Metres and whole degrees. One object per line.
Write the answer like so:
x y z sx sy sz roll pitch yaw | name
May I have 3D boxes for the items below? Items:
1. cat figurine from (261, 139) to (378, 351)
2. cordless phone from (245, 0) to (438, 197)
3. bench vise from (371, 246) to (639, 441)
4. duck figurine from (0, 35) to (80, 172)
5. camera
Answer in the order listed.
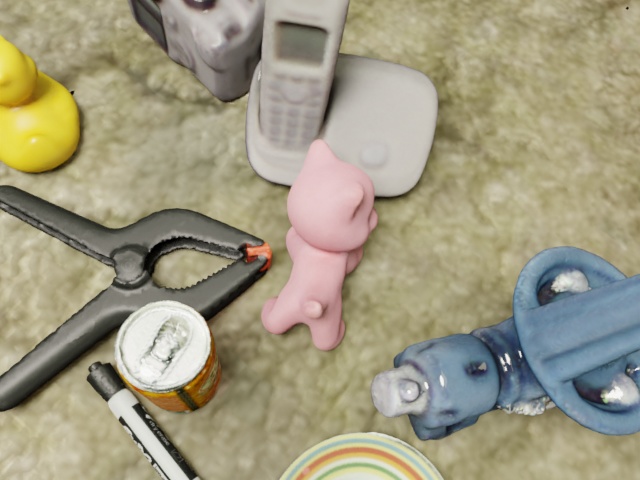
0.004 0.001 0.400 0.067 0.118 0.128 13 67 -2 | cat figurine
0.021 -0.111 0.411 0.147 0.185 0.094 5 68 -5 | cordless phone
0.144 0.071 0.335 0.208 0.219 0.121 -30 75 -17 | bench vise
-0.231 -0.109 0.431 0.078 0.086 0.104 -26 73 -16 | duck figurine
-0.081 -0.220 0.487 0.137 0.101 0.143 -41 78 -20 | camera
